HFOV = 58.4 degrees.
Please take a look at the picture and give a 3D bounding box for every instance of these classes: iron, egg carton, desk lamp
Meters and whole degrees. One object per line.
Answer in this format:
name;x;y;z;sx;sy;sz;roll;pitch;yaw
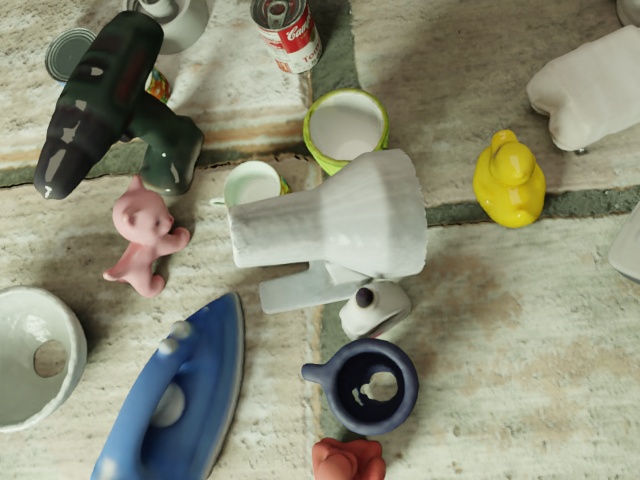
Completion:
iron;-0.163;0.165;0.605;0.118;0.141;0.258;18;80;15
egg carton;0.312;-0.166;0.630;0.150;0.069;0.107;-25;73;4
desk lamp;0.005;0.002;0.574;0.203;0.214;0.118;-14;74;8

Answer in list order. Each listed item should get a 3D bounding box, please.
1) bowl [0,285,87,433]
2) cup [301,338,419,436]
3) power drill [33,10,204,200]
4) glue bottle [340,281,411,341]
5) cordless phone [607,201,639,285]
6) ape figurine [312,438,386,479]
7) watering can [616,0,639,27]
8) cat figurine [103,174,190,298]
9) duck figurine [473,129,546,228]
bowl;-0.343;0.141;0.683;0.167;0.075;0.167;-3;76;11
cup;0.044;0.148;0.592;0.117;0.095;0.092;8;78;13
power drill;-0.216;-0.127;0.654;0.075;0.209;0.230;10;78;14
glue bottle;0.051;0.068;0.570;0.078;0.173;0.037;-40;72;0
cordless phone;0.355;-0.025;0.525;0.094;0.185;0.148;33;85;17
ape figurine;0.023;0.232;0.577;0.077;0.092;0.076;35;85;17
watering can;0.390;-0.300;0.583;0.172;0.194;0.101;-9;74;9
cat figurine;-0.213;-0.005;0.671;0.067;0.118;0.128;23;82;16
duck figurine;0.207;-0.069;0.619;0.077;0.086;0.104;-14;74;8
